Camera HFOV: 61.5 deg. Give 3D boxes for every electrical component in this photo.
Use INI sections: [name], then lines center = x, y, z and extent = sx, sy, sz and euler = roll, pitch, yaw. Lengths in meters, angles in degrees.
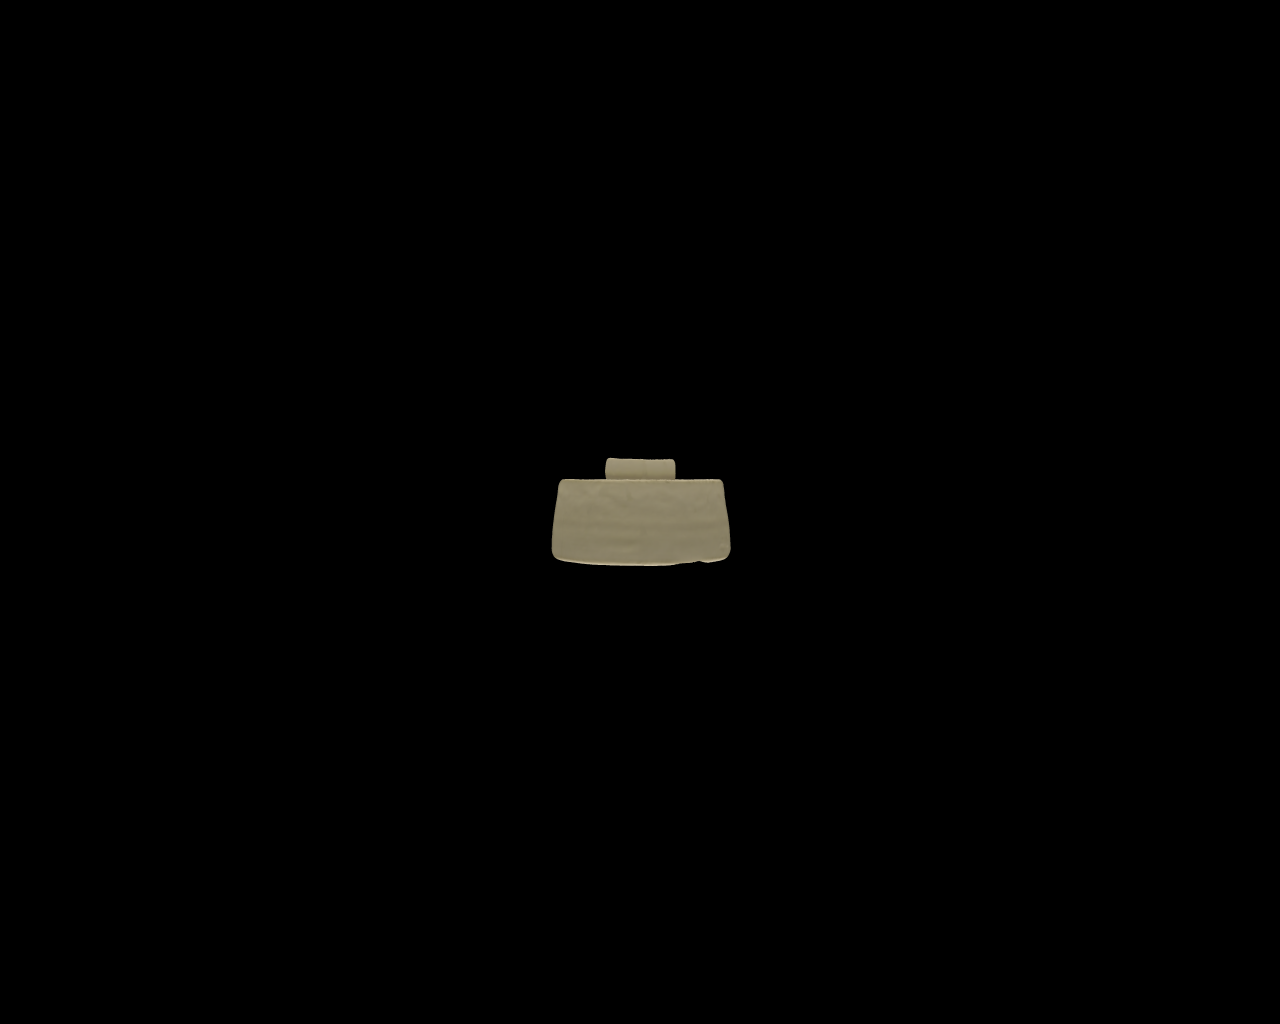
[electrical component]
center = 0.001, -0.003, 0.650
extent = 0.108, 0.060, 0.108
euler = 0, 2, 0
